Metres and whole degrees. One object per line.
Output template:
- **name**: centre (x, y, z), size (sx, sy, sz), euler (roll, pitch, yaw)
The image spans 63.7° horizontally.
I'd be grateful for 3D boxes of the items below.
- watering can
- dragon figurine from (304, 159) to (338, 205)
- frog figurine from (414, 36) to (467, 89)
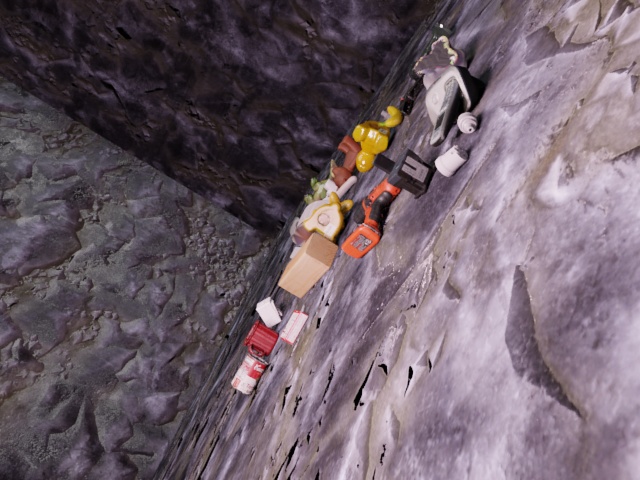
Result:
- **watering can**: centre (0.006, -0.099, 1.970), size (0.342, 0.103, 0.230), euler (-41, 18, 35)
- **dragon figurine**: centre (0.002, -0.166, 2.276), size (0.246, 0.122, 0.405), euler (-103, 31, -70)
- **frog figurine**: centre (0.331, -0.442, 1.360), size (0.158, 0.123, 0.138), euler (28, -96, -62)
